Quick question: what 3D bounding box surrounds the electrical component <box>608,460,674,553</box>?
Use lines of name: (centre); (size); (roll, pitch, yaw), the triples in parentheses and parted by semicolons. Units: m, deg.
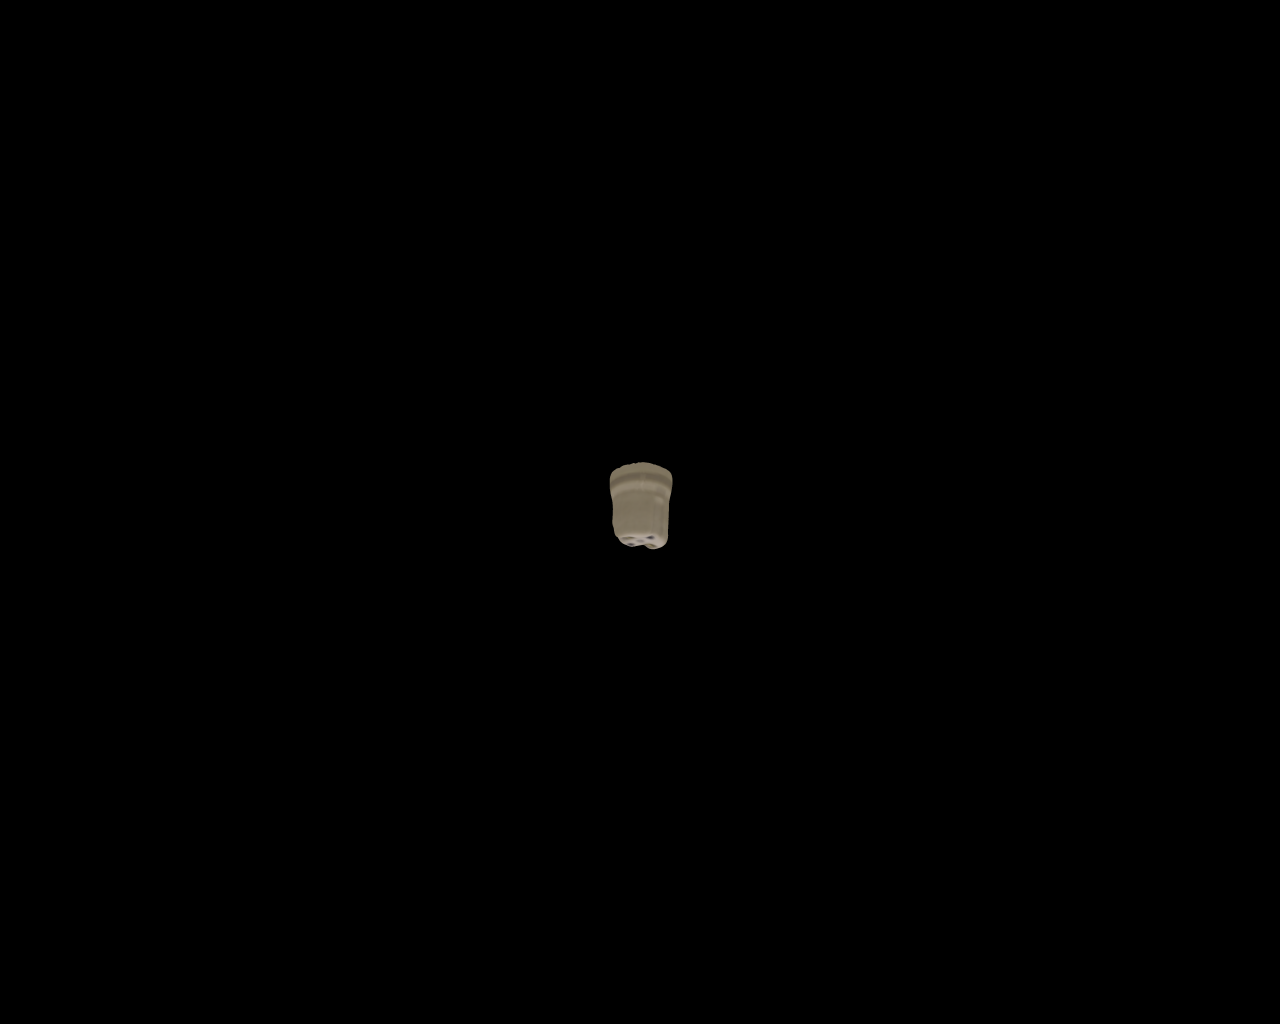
electrical component: (0.001, -0.003, 0.650); (0.040, 0.046, 0.040); (0, -23, 0)
